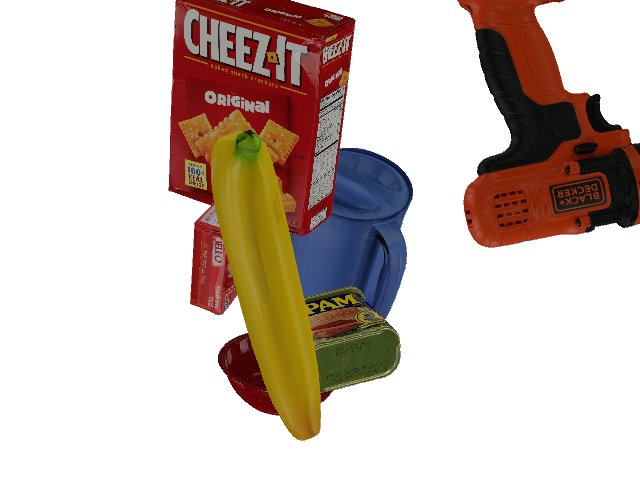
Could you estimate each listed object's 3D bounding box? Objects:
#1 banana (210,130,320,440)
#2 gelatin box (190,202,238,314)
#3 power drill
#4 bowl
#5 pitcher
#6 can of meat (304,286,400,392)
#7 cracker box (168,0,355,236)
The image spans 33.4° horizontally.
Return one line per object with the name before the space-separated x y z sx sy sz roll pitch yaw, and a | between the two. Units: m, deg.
banana | -0.031 0.018 0.583 0.037 0.198 0.069 -11 31 2
gelatin box | -0.065 0.001 0.797 0.030 0.073 0.089 17 33 12
power drill | 0.169 -0.099 0.680 0.184 0.187 0.057 -12 -1 -4
bowl | -0.047 0.170 1.322 0.162 0.055 0.162 3 22 -2
pitcher | 0.023 0.029 1.225 0.145 0.243 0.149 15 39 5
can of meat | 0.012 0.091 0.979 0.102 0.057 0.084 -12 27 -20
cracker box | -0.064 -0.127 1.044 0.164 0.214 0.072 20 34 21
